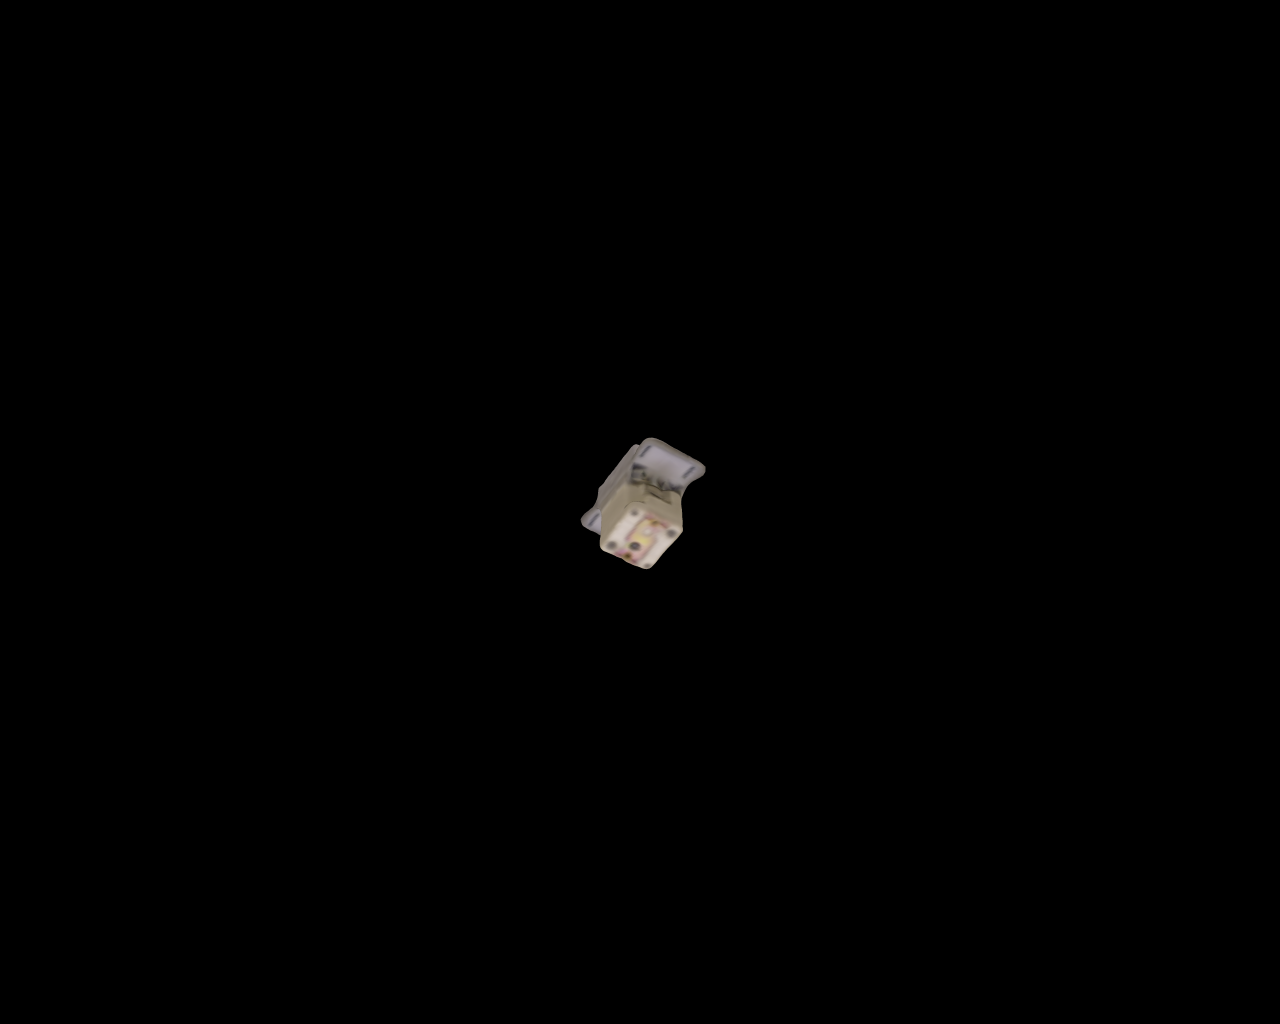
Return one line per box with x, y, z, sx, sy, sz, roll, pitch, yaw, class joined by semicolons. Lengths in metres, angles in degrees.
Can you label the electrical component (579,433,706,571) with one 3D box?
0.001;-0.003;0.650;0.042;0.064;0.081;25;-54;-20;electrical component
